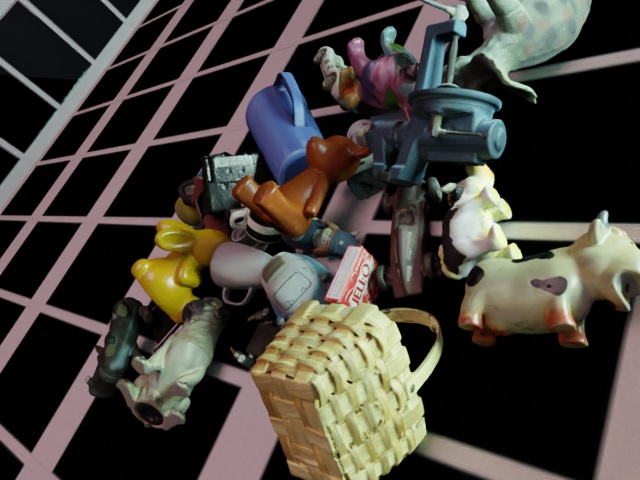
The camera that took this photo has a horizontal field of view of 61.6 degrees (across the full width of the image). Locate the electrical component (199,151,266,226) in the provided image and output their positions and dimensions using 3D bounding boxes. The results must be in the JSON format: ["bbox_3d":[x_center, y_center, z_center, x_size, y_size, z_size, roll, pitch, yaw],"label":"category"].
[{"bbox_3d":[-0.160,-0.094,1.002,0.058,0.115,0.134,178,86,-70],"label":"electrical component"}]

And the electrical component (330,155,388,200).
[{"bbox_3d":[0.070,-0.109,0.901,0.119,0.047,0.075,-24,43,28],"label":"electrical component"}]

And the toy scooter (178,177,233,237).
[{"bbox_3d":[-0.193,-0.060,1.065,0.135,0.075,0.184,-22,67,-9],"label":"toy scooter"}]

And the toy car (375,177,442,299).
[{"bbox_3d":[0.125,-0.011,0.760,0.089,0.053,0.202,-14,46,31],"label":"toy car"}]

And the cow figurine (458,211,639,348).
[{"bbox_3d":[0.251,0.045,0.573,0.195,0.085,0.127,-10,57,38],"label":"cow figurine"}]

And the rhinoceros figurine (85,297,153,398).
[{"bbox_3d":[-0.380,0.199,1.001,0.112,0.073,0.190,2,74,50],"label":"rhinoceros figurine"}]

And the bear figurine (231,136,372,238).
[{"bbox_3d":[-0.020,-0.104,0.835,0.196,0.131,0.120,-54,34,-7],"label":"bear figurine"}]

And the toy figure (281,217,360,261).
[{"bbox_3d":[-0.001,-0.001,0.870,0.155,0.058,0.064,14,107,46],"label":"toy figure"}]

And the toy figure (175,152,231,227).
[{"bbox_3d":[-0.240,-0.108,1.155,0.082,0.089,0.180,113,-179,-75],"label":"toy figure"}]

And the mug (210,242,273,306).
[{"bbox_3d":[-0.127,0.059,0.918,0.107,0.080,0.109,3,71,36],"label":"mug"}]

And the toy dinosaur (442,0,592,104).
[{"bbox_3d":[0.320,-0.329,0.792,0.405,0.192,0.131,-37,16,-13],"label":"toy dinosaur"}]

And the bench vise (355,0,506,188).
[{"bbox_3d":[0.151,-0.191,0.729,0.224,0.129,0.240,11,94,52],"label":"bench vise"}]

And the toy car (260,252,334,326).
[{"bbox_3d":[-0.036,0.067,0.805,0.109,0.102,0.162,-44,40,2],"label":"toy car"}]

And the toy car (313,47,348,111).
[{"bbox_3d":[0.036,-0.336,1.108,0.056,0.073,0.202,-36,40,20],"label":"toy car"}]

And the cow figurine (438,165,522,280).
[{"bbox_3d":[0.196,-0.027,0.701,0.098,0.068,0.167,-28,41,32],"label":"cow figurine"}]

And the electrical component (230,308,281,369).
[{"bbox_3d":[-0.089,0.157,0.820,0.078,0.045,0.102,14,68,49],"label":"electrical component"}]

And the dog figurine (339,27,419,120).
[{"bbox_3d":[0.131,-0.248,0.921,0.108,0.191,0.219,-20,60,-23],"label":"dog figurine"}]

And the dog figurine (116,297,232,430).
[{"bbox_3d":[-0.225,0.201,0.893,0.172,0.121,0.190,-50,3,33],"label":"dog figurine"}]

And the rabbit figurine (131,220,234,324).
[{"bbox_3d":[-0.240,0.036,0.972,0.173,0.162,0.122,-34,22,-1],"label":"rabbit figurine"}]

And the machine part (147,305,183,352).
[{"bbox_3d":[-0.286,0.172,0.999,0.084,0.039,0.139,-54,40,-1],"label":"machine part"}]
